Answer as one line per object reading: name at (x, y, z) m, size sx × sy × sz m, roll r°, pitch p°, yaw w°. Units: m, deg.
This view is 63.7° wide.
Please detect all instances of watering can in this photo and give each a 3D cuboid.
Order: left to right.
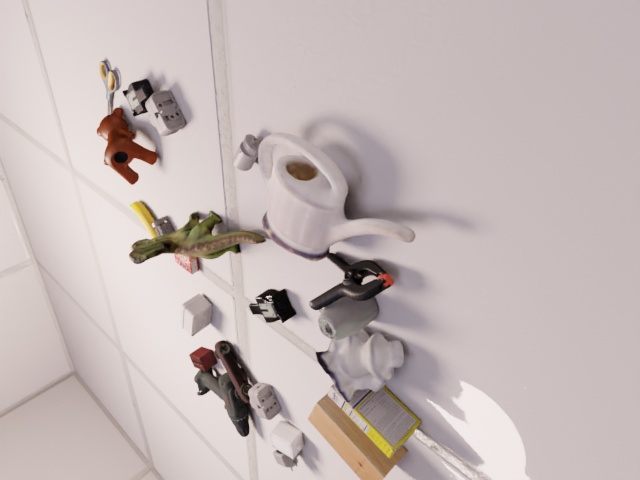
watering can at (0.003, -0.046, 0.920) m, size 0.351 × 0.105 × 0.219 m, roll 41°, pitch 140°, yaw 24°

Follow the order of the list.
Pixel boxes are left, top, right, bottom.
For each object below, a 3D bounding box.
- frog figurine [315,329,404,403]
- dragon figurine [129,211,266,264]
frog figurine at (0.093, 0.231, 1.024) m, size 0.158 × 0.122 × 0.139 m, roll -32°, pitch 67°, yaw 15°
dragon figurine at (-0.332, 0.019, 1.243) m, size 0.410 × 0.245 × 0.121 m, roll 1°, pitch 110°, yaw 51°
